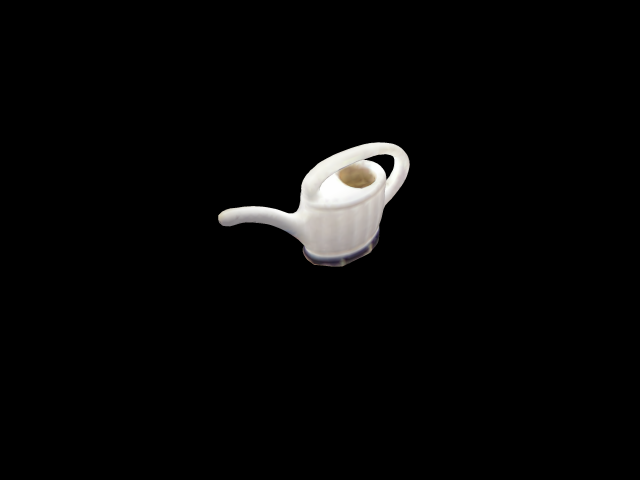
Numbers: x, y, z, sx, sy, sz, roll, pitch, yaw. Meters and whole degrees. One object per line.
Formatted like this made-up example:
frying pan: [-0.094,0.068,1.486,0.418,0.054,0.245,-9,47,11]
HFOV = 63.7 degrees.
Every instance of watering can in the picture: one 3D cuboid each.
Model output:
watering can: [0.003,-0.043,0.850,0.350,0.219,0.106,-25,51,-21]
